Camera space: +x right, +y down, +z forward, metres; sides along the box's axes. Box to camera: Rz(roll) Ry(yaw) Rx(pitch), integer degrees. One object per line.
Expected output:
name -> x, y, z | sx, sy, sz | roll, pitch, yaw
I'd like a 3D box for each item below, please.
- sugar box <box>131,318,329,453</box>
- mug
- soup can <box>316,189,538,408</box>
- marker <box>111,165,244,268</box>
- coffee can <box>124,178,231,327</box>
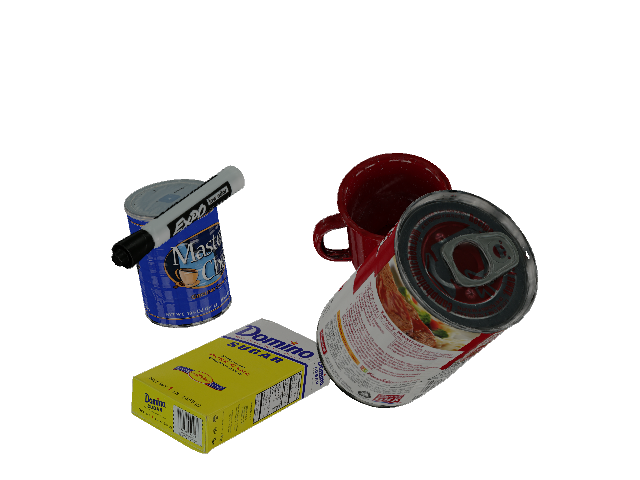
sugar box -> -0.078, 0.128, 0.981 | 0.093, 0.048, 0.175 | 22, 30, 32
mug -> 0.051, -0.009, 0.889 | 0.117, 0.093, 0.081 | -15, -37, -5
soup can -> 0.046, 0.031, 0.496 | 0.068, 0.068, 0.102 | 0, -27, -23
marker -> -0.095, -0.016, 0.720 | 0.020, 0.020, 0.120 | 0, 29, 42
coffee can -> -0.161, 0.014, 1.218 | 0.103, 0.140, 0.103 | -5, 26, 2
